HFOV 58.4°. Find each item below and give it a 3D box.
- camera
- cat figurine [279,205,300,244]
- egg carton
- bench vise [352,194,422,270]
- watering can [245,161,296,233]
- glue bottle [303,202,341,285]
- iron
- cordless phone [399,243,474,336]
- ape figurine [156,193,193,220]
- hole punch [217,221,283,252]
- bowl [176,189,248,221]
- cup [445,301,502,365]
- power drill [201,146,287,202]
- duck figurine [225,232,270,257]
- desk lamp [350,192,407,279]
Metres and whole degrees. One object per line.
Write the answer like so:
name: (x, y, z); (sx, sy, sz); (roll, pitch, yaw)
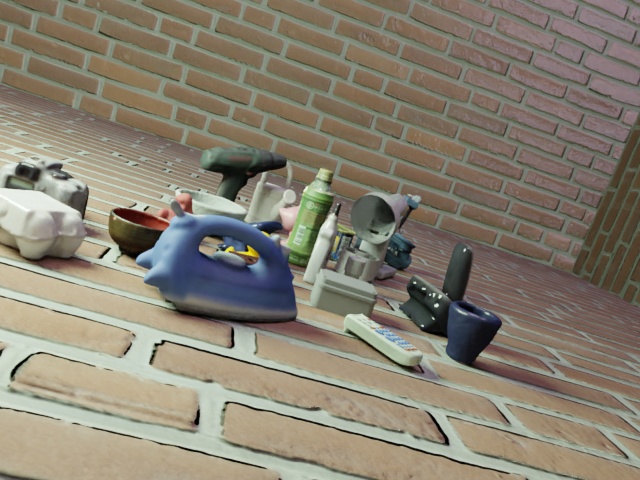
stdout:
camera: (-0.464, -0.091, 1.003); (0.143, 0.101, 0.137); (19, 10, 1)
cat figurine: (-0.047, -0.032, 1.433); (0.127, 0.118, 0.067); (21, 10, 13)
egg carton: (-0.419, -0.026, 0.828); (0.150, 0.069, 0.107); (24, 11, 24)
bench vise: (0.199, -0.031, 1.595); (0.208, 0.220, 0.121); (9, 14, -45)
watering can: (-0.123, -0.124, 1.564); (0.172, 0.194, 0.101); (25, 11, 31)
glue bottle: (0.011, 0.004, 1.179); (0.037, 0.173, 0.078); (20, 10, 4)
iron: (-0.127, 0.033, 0.848); (0.259, 0.141, 0.118); (14, 11, -29)
cordless phone: (0.245, 0.086, 1.145); (0.094, 0.185, 0.147); (14, 11, -27)
ape figurine: (-0.285, -0.051, 1.156); (0.077, 0.092, 0.076); (26, 12, 36)
hole punch: (-0.146, -0.011, 1.202); (0.100, 0.091, 0.109); (23, 11, 22)
bowl: (-0.252, -0.055, 1.293); (0.167, 0.075, 0.167); (19, 10, -3)
cup: (0.257, 0.163, 1.010); (0.091, 0.095, 0.118); (19, 10, -2)
power drill: (-0.206, -0.141, 1.458); (0.230, 0.208, 0.075); (11, 13, -40)
duck figurine: (-0.124, 0.024, 1.068); (0.105, 0.086, 0.077); (15, 11, -24)
desk lamp: (0.147, -0.017, 1.436); (0.117, 0.213, 0.204); (23, 11, 22)
